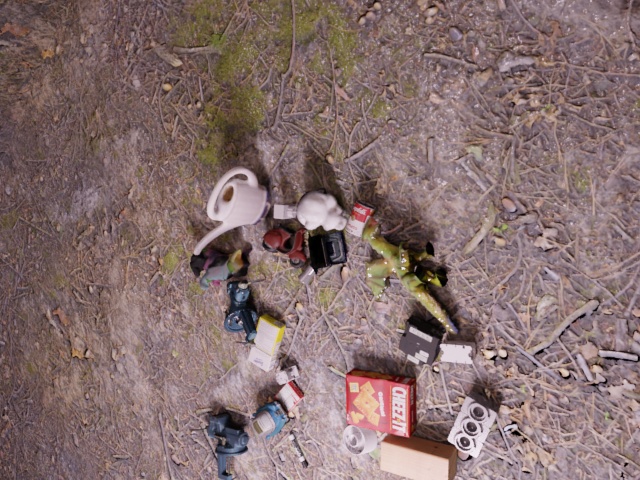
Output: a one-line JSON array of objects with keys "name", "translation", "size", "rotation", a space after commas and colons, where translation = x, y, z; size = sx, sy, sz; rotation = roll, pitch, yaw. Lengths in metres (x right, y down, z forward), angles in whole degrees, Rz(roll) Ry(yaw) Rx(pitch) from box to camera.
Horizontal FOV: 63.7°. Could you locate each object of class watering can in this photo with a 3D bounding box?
[{"name": "watering can", "translation": [-0.296, -0.094, 1.774], "size": [0.105, 0.224, 0.343], "rotation": [43, 114, 41]}]

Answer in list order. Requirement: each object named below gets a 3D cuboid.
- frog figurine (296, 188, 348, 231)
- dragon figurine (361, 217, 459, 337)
[{"name": "frog figurine", "translation": [0.005, -0.084, 1.660], "size": [0.137, 0.121, 0.162], "rotation": [-44, 59, 4]}, {"name": "dragon figurine", "translation": [0.243, 0.119, 1.557], "size": [0.240, 0.123, 0.410], "rotation": [-22, 91, 47]}]
